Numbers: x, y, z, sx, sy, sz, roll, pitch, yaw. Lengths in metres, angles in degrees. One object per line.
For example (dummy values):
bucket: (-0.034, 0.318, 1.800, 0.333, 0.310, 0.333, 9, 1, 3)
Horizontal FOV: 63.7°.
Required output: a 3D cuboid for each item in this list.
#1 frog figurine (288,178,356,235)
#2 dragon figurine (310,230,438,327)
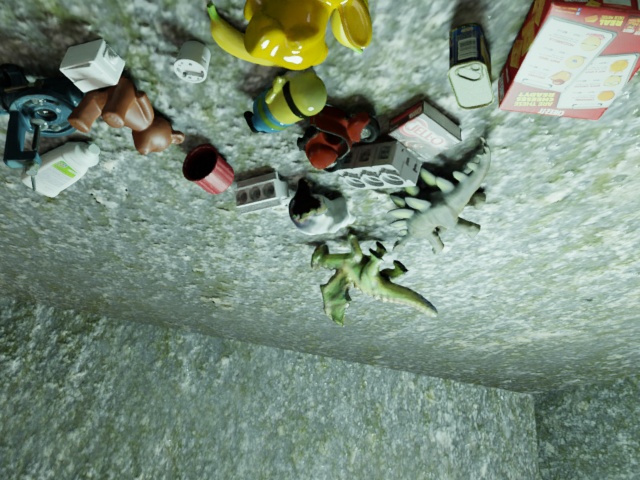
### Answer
frog figurine: (0.004, -0.063, 1.249, 0.139, 0.123, 0.158, 30, 180, 37)
dragon figurine: (0.110, 0.132, 1.414, 0.240, 0.417, 0.121, -51, 144, 15)
